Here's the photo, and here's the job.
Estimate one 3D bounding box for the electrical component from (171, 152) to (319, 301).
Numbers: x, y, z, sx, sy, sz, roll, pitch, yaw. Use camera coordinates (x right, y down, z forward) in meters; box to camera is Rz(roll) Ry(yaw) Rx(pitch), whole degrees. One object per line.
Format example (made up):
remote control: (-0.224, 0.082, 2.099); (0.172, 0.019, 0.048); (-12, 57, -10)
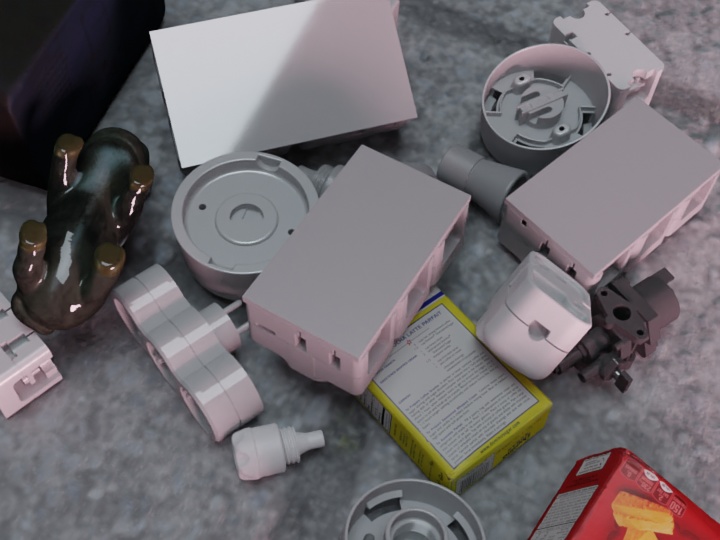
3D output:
electrical component: (-0.083, -0.027, 0.802); (0.108, 0.060, 0.108); (1, 58, -1)

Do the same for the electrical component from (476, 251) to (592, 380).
electrical component: (0.119, 0.033, 0.739); (0.054, 0.095, 0.059); (38, 108, 0)

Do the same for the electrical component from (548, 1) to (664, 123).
electrical component: (0.202, -0.170, 0.902); (0.050, 0.055, 0.089); (-29, 64, -18)

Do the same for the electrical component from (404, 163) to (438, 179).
electrical component: (0.040, -0.049, 0.830); (0.066, 0.048, 0.055); (-6, 67, -6)

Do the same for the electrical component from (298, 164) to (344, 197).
electrical component: (-0.022, -0.062, 0.836); (0.062, 0.043, 0.043); (24, 61, 14)

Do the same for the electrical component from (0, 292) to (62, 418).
electrical component: (-0.261, 0.053, 0.753); (0.056, 0.050, 0.089); (-37, 67, -22)

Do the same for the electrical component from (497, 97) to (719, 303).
electrical component: (0.190, -0.050, 0.825); (0.150, 0.061, 0.089); (-37, 67, -22)

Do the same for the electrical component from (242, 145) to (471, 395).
electrical component: (0.000, 0.000, 0.737); (0.089, 0.061, 0.150); (27, 60, 16)

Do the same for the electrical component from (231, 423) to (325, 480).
electrical component: (-0.055, 0.120, 0.729); (0.061, 0.035, 0.035); (-11, 60, -11)

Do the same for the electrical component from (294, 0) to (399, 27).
electrical component: (-0.020, -0.205, 0.921); (0.083, 0.047, 0.075); (24, 61, 12)

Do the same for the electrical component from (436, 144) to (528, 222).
electrical component: (0.094, -0.072, 0.848); (0.065, 0.044, 0.044); (30, 62, 21)

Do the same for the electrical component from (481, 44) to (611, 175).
electrical component: (0.147, -0.128, 0.870); (0.099, 0.064, 0.099); (1, 59, -2)

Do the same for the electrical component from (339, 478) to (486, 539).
electrical component: (0.032, 0.186, 0.688); (0.099, 0.064, 0.099); (4, 45, -4)

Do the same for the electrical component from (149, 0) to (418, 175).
electrical component: (-0.061, -0.147, 0.850); (0.186, 0.060, 0.105); (-13, 89, -10)

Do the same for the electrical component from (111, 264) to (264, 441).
electrical component: (-0.109, 0.048, 0.760); (0.074, 0.052, 0.138); (-33, 65, -20)
